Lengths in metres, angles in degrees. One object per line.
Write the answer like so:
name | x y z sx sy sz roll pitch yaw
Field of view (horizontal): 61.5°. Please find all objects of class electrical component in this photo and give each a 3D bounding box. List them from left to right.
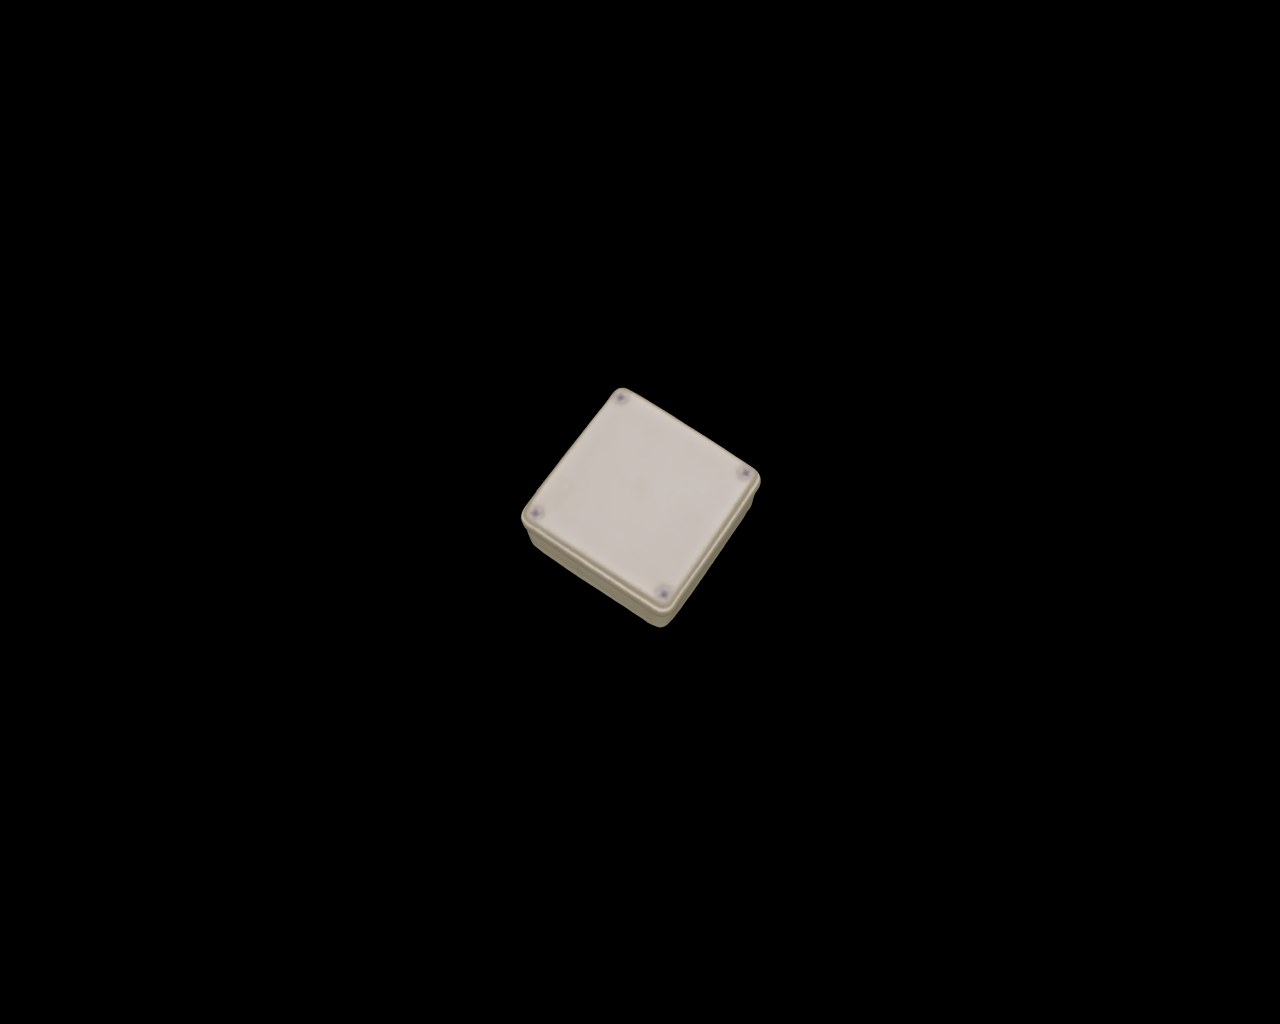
electrical component | 0.001 -0.003 0.650 0.109 0.109 0.056 33 -16 11
